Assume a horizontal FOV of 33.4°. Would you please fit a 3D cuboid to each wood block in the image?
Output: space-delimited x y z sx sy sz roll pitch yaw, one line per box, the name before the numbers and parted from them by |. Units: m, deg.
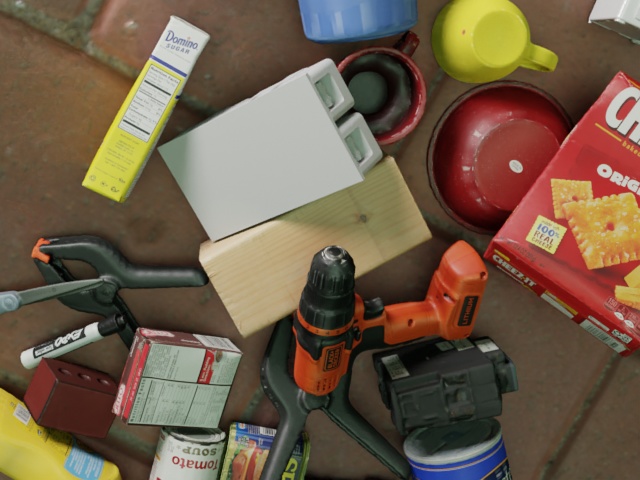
wood block | -0.007 0.002 1.047 0.206 0.090 0.091 -28 102 0

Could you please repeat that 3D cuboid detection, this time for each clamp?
clamp | -0.208 0.056 1.062 0.171 0.039 0.120 21 101 -5
clamp | 0.003 0.164 1.074 0.164 0.036 0.210 -4 79 -14

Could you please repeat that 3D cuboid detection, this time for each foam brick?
foam brick | -0.243 0.157 1.056 0.078 0.053 0.051 22 98 -37

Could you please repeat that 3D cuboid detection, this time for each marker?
marker | -0.243 0.100 1.057 0.121 0.020 0.020 -22 103 18

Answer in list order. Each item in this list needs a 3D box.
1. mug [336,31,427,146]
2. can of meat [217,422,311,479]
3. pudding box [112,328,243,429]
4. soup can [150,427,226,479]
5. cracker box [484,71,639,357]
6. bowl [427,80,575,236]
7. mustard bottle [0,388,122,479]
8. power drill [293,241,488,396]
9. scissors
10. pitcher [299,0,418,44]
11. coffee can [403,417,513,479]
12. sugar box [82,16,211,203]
mug | 0.056 -0.151 1.028 0.093 0.081 0.117 31 96 -11
can of meat | -0.062 0.244 1.105 0.084 0.057 0.102 12 99 -6
pudding box | -0.141 0.140 1.062 0.113 0.039 0.090 12 102 -37
soup can | -0.138 0.241 1.090 0.068 0.068 0.102 12 99 -9
cracker box | 0.282 -0.026 0.994 0.164 0.072 0.213 36 78 10
bowl | 0.191 -0.078 1.071 0.162 0.055 0.162 -1 101 -6
mustard bottle | -0.259 0.225 1.059 0.191 0.096 0.058 36 94 -12
power drill | 0.064 0.059 1.012 0.187 0.057 0.184 -14 140 -21
scissors | -0.309 0.078 1.051 0.202 0.016 0.096 3 107 4
pitcher | 0.032 -0.311 0.980 0.149 0.145 0.243 -6 105 7
coffee can | 0.152 0.265 1.108 0.102 0.103 0.140 -15 102 -3
sugar box | -0.162 -0.125 1.004 0.048 0.093 0.176 26 96 -10
